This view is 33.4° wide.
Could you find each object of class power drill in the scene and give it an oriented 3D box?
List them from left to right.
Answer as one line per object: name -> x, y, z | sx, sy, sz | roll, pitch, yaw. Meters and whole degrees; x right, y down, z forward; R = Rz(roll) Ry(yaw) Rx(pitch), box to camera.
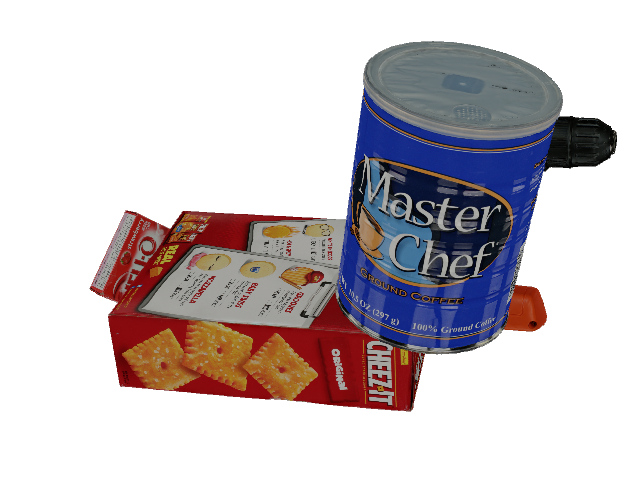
power drill -> 0.158, -0.019, 0.921 | 0.185, 0.188, 0.057 | 3, 13, 21

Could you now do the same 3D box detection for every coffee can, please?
coffee can -> 0.066, -0.024, 0.584 | 0.102, 0.140, 0.103 | 5, 33, -3

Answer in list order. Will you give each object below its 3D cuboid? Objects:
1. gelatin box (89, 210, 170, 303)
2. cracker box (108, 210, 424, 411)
gelatin box -> -0.178, 0.025, 1.066 | 0.073, 0.089, 0.030 | 29, -9, -38
cracker box -> -0.026, 0.048, 0.793 | 0.214, 0.072, 0.164 | 4, 29, 12
